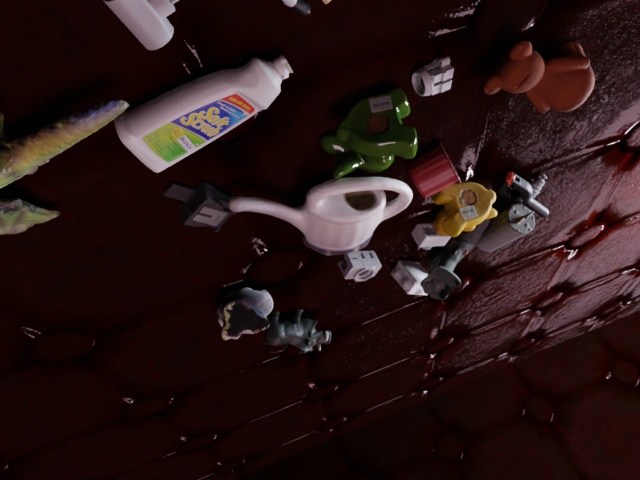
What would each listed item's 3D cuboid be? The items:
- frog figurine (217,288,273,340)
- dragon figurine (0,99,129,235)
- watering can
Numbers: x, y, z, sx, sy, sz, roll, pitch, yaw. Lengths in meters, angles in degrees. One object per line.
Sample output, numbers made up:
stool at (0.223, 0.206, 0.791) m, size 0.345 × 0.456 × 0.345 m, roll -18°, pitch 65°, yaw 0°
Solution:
frog figurine at (-0.173, 0.169, 1.229) m, size 0.137 × 0.122 × 0.160 m, roll -37°, pitch -178°, yaw 5°
dragon figurine at (-0.448, -0.078, 0.715) m, size 0.411 × 0.124 × 0.239 m, roll -15°, pitch 163°, yaw -11°
watering can at (0.003, -0.050, 0.995) m, size 0.348 × 0.106 × 0.220 m, roll -7°, pitch 154°, yaw -9°
